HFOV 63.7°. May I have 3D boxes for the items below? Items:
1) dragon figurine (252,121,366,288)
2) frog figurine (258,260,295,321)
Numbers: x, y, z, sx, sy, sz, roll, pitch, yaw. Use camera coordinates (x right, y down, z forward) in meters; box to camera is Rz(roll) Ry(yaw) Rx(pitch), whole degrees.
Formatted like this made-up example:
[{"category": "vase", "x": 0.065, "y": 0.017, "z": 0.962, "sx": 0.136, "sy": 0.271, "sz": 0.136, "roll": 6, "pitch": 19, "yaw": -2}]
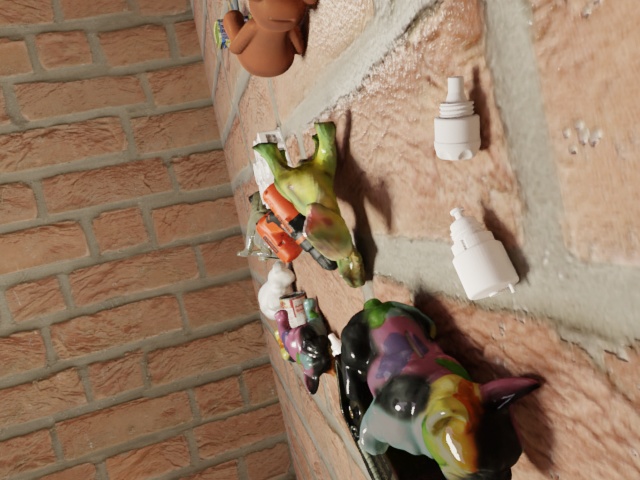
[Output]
[{"category": "dragon figurine", "x": 0.002, "y": -0.039, "z": 0.773, "sx": 0.410, "sy": 0.122, "sz": 0.243, "roll": 0, "pitch": -110, "yaw": -86}, {"category": "frog figurine", "x": -0.121, "y": 0.137, "z": 1.413, "sx": 0.141, "sy": 0.122, "sz": 0.156, "roll": -88, "pitch": -14, "yaw": -47}]
